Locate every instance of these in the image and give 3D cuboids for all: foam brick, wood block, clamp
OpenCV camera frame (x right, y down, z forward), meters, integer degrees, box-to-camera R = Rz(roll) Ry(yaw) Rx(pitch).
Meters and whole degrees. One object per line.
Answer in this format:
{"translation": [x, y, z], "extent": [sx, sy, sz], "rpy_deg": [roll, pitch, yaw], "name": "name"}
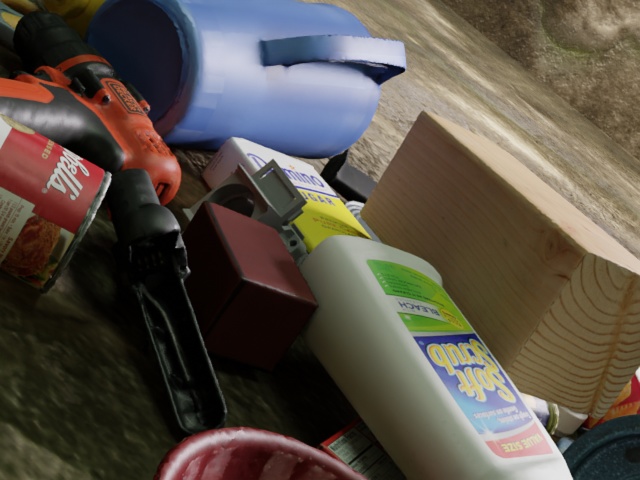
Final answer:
{"translation": [-0.046, 0.026, 0.591], "extent": [0.051, 0.053, 0.078], "rpy_deg": [21, 24, -34], "name": "foam brick"}
{"translation": [0.118, 0.008, 0.678], "extent": [0.090, 0.091, 0.206], "rpy_deg": [22, 17, -32], "name": "wood block"}
{"translation": [-0.085, 0.005, 0.531], "extent": [0.039, 0.120, 0.172], "rpy_deg": [-13, 36, -16], "name": "clamp"}

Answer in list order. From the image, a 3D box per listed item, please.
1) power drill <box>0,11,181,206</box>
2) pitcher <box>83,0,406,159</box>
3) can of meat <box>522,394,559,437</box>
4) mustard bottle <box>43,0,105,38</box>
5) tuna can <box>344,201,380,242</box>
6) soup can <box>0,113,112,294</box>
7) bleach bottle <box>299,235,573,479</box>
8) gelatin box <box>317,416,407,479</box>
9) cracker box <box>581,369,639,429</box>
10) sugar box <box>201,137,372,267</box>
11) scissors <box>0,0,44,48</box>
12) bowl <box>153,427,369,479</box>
{"translation": [-0.187, -0.096, 0.635], "extent": [0.187, 0.057, 0.185], "rpy_deg": [9, 34, -53], "name": "power drill"}
{"translation": [-0.055, -0.130, 0.814], "extent": [0.145, 0.149, 0.242], "rpy_deg": [43, 24, 21], "name": "pitcher"}
{"translation": [0.090, 0.088, 0.676], "extent": [0.083, 0.057, 0.102], "rpy_deg": [19, 31, -45], "name": "can of meat"}
{"translation": [-0.158, -0.186, 0.876], "extent": [0.191, 0.058, 0.096], "rpy_deg": [7, 45, -57], "name": "mustard bottle"}
{"translation": [0.044, 0.010, 0.822], "extent": [0.086, 0.034, 0.086], "rpy_deg": [32, 20, -14], "name": "tuna can"}
{"translation": [-0.161, -0.027, 0.510], "extent": [0.102, 0.069, 0.068], "rpy_deg": [30, 21, -17], "name": "soup can"}
{"translation": [0.072, 0.095, 0.537], "extent": [0.102, 0.068, 0.251], "rpy_deg": [20, 21, -38], "name": "bleach bottle"}
{"translation": [0.038, 0.132, 0.544], "extent": [0.089, 0.030, 0.073], "rpy_deg": [39, 20, 14], "name": "gelatin box"}
{"translation": [0.283, 0.172, 0.806], "extent": [0.164, 0.072, 0.213], "rpy_deg": [32, 21, -11], "name": "cracker box"}
{"translation": [-0.005, 0.001, 0.743], "extent": [0.093, 0.048, 0.176], "rpy_deg": [17, 29, -46], "name": "sugar box"}
{"translation": [-0.258, -0.174, 0.751], "extent": [0.201, 0.016, 0.096], "rpy_deg": [23, 22, -35], "name": "scissors"}
{"translation": [-0.007, 0.147, 0.395], "extent": [0.162, 0.055, 0.162], "rpy_deg": [32, 20, -14], "name": "bowl"}
